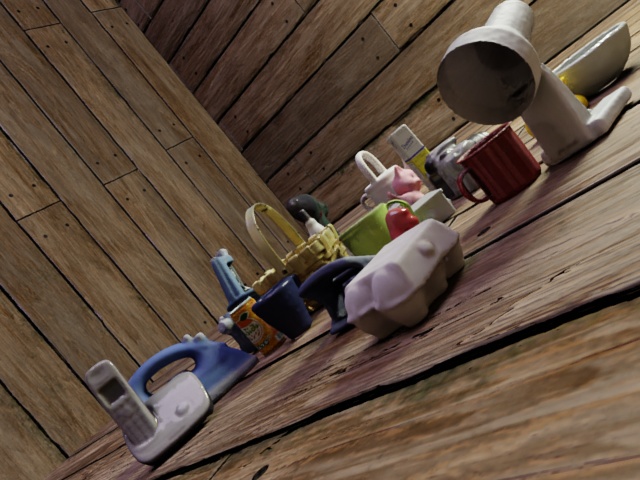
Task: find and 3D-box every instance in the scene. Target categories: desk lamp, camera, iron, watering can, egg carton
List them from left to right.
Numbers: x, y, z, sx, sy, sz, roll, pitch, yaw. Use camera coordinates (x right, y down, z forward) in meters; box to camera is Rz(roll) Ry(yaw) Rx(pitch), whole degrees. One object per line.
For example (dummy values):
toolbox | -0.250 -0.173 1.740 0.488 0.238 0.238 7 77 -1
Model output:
iron | -0.256 0.254 1.053 0.258 0.141 0.118 -40 3 -9
watering can | 0.161 -0.139 1.362 0.173 0.194 0.101 -39 3 11
egg carton | 0.095 0.041 0.635 0.107 0.069 0.151 -36 4 47
camera | 0.278 -0.158 1.090 0.137 0.101 0.143 -40 3 -13
desk lamp | 0.272 -0.204 0.746 0.204 0.213 0.117 -41 4 -37

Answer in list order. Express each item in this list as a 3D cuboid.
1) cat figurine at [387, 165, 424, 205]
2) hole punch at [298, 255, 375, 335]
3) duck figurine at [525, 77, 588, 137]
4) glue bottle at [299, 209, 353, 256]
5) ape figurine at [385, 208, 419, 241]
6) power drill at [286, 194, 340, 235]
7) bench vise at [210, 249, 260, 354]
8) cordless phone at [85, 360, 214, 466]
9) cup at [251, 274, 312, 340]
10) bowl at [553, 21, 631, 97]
cat figurine | 0.190 -0.108 1.270 0.067 0.118 0.128 -36 4 45
hole punch | 0.038 0.063 0.800 0.108 0.091 0.101 -37 4 33
duck figurine | 0.390 -0.232 0.982 0.104 0.086 0.078 -37 4 30
glue bottle | 0.011 0.004 1.232 0.078 0.173 0.037 -40 3 -10
ape figurine | 0.122 -0.004 0.763 0.076 0.092 0.078 -37 4 30
power drill | 0.010 -0.026 1.376 0.075 0.208 0.230 -39 3 10
bench vise | -0.168 0.120 1.245 0.121 0.220 0.207 -39 3 9
cordless phone | -0.276 0.250 0.924 0.148 0.185 0.094 -40 3 -15
cup | -0.053 0.121 1.021 0.091 0.095 0.118 -36 4 42
bowl | 0.487 -0.306 1.025 0.167 0.075 0.167 -39 3 3
